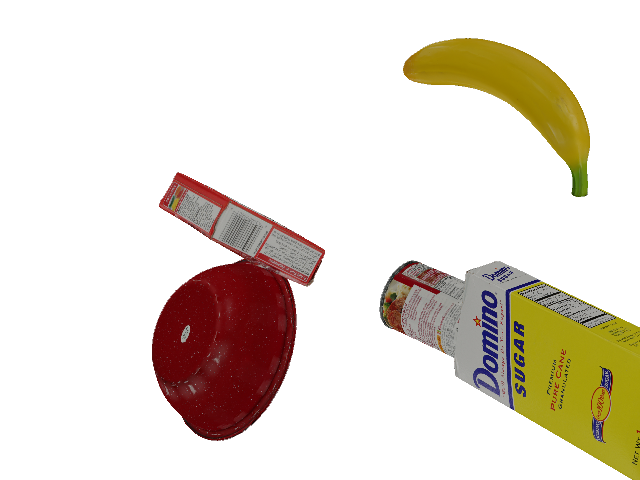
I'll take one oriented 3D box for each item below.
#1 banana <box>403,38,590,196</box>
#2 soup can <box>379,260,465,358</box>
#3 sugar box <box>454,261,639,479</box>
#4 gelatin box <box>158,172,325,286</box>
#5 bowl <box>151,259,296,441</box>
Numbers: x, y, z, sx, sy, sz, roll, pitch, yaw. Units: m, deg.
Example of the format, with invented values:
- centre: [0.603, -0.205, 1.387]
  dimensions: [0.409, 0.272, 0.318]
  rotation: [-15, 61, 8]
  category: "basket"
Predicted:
- centre: [0.133, -0.110, 0.793]
  dimensions: [0.037, 0.070, 0.198]
  rotation: [2, 32, -44]
  category: "banana"
- centre: [0.114, 0.066, 0.965]
  dimensions: [0.102, 0.068, 0.068]
  rotation: [24, 15, 38]
  category: "soup can"
- centre: [0.174, 0.089, 0.763]
  dimensions: [0.048, 0.093, 0.176]
  rotation: [-16, 29, -40]
  category: "sugar box"
- centre: [-0.051, -0.007, 0.698]
  dimensions: [0.089, 0.030, 0.073]
  rotation: [28, 0, -39]
  category: "gelatin box"
- centre: [-0.094, 0.084, 0.899]
  dimensions: [0.055, 0.162, 0.162]
  rotation: [23, -15, -38]
  category: "bowl"
